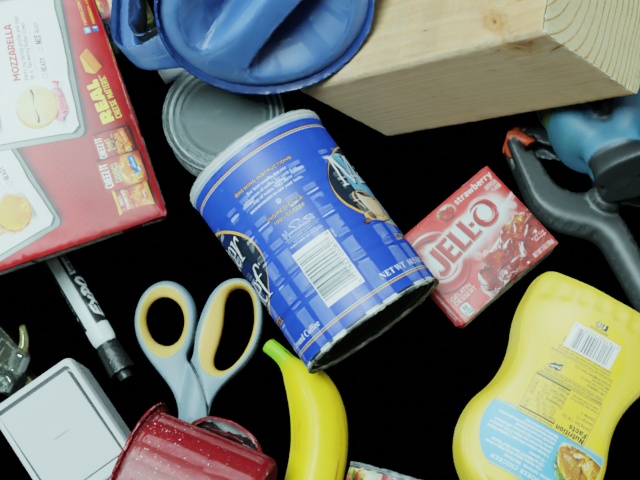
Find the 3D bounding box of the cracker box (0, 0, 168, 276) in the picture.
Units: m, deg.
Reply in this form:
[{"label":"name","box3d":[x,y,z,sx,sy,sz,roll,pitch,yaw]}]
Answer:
[{"label":"cracker box","box3d":[-0.223,-0.056,0.677,0.213,0.072,0.164,-19,90,-9]}]

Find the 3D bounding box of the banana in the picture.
[{"label":"banana","box3d":[-0.019,0.164,0.691,0.070,0.037,0.198,0,70,32]}]

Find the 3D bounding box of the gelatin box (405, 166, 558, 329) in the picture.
[{"label":"gelatin box","box3d":[0.105,0.005,0.731,0.089,0.030,0.073,-39,78,-9]}]

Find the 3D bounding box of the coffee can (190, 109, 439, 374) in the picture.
[{"label":"coffee can","box3d":[-0.005,0.001,0.696,0.102,0.103,0.140,-34,77,-8]}]

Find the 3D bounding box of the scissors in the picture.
[{"label":"scissors","box3d":[-0.101,0.113,0.714,0.096,0.016,0.201,21,77,8]}]

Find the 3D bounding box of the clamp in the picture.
[{"label":"clamp","box3d":[0.208,-0.031,0.735,0.120,0.039,0.171,-42,77,-19]}]

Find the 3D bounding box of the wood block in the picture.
[{"label":"wood block","box3d":[0.092,-0.133,0.674,0.090,0.207,0.090,23,73,-36]}]

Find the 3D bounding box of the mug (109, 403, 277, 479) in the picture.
[{"label":"mug","box3d":[-0.073,0.151,0.650,0.081,0.117,0.093,20,120,9]}]

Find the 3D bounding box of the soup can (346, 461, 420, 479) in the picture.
[{"label":"soup can","box3d":[0.038,0.197,0.662,0.068,0.068,0.102,15,76,5]}]

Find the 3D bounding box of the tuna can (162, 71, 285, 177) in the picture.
[{"label":"tuna can","box3d":[-0.067,-0.083,0.755,0.086,0.034,0.086,0,75,1]}]

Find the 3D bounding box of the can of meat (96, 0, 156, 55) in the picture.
[{"label":"can of meat","box3d":[-0.176,-0.175,0.771,0.084,0.057,0.102,-26,77,-9]}]

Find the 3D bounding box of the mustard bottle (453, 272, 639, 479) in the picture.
[{"label":"mustard bottle","box3d":[0.140,0.123,0.684,0.096,0.058,0.191,30,78,2]}]

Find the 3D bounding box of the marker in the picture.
[{"label":"marker","box3d":[-0.162,0.044,0.731,0.020,0.020,0.121,-31,77,-7]}]

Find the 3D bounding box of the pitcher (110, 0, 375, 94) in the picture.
[{"label":"pitcher","box3d":[-0.056,-0.220,0.714,0.149,0.145,0.243,6,48,-18]}]
